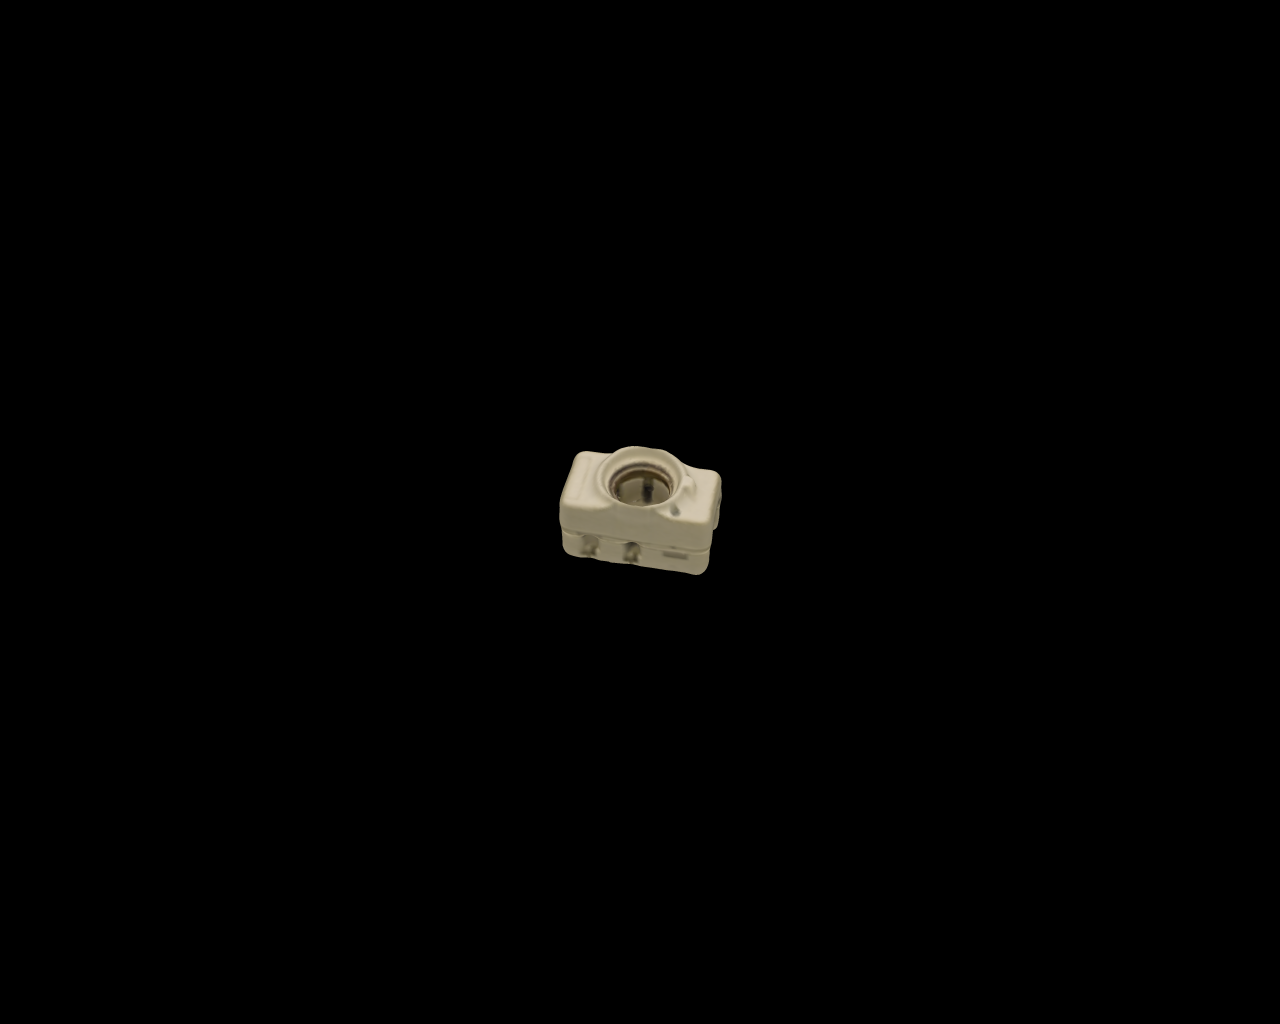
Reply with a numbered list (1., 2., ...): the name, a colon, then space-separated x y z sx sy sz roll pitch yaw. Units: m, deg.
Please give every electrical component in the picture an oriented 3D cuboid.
1. electrical component: 0.001 -0.003 0.650 0.089 0.050 0.055 9 -43 8
